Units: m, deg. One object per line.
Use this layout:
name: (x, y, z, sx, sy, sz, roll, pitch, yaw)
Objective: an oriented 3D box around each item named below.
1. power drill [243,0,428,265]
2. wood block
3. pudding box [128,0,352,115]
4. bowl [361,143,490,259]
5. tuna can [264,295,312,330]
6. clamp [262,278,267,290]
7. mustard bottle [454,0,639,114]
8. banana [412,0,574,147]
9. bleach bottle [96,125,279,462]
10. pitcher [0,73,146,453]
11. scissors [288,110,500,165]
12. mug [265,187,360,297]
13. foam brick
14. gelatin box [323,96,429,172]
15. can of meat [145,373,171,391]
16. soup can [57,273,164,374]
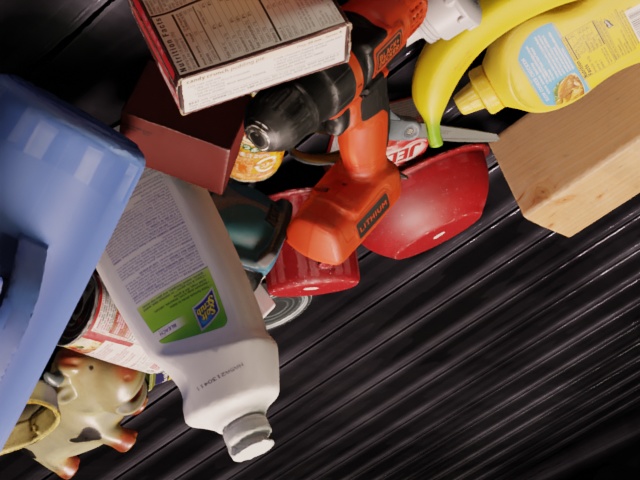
power drill: (0.012, -0.071, 0.743, 0.184, 0.057, 0.188, -47, 154, -34)
wood block: (0.267, -0.100, 0.939, 0.206, 0.091, 0.090, -37, 146, 28)
pudding box: (-0.049, -0.134, 0.643, 0.113, 0.090, 0.039, -21, 154, -13)
bowl: (0.098, -0.027, 0.999, 0.162, 0.055, 0.162, -25, 168, -6)
tuna can: (-0.052, 0.060, 1.086, 0.086, 0.034, 0.086, -21, 155, -11)
clamp: (-0.067, 0.018, 0.985, 0.171, 0.039, 0.120, -7, 155, -33)
mustard bottle: (0.195, -0.156, 0.858, 0.192, 0.058, 0.096, -30, 130, 16)
banana: (0.136, -0.160, 0.810, 0.198, 0.037, 0.069, -42, 115, 16)
bleach bottle: (-0.100, 0.038, 0.737, 0.103, 0.251, 0.068, -32, 154, 12)
pitcher: (-0.206, 0.028, 0.652, 0.243, 0.149, 0.145, -60, 163, 2)
scissors: (0.066, -0.105, 0.852, 0.201, 0.016, 0.096, -11, 130, -21)
mug: (-0.006, 0.001, 0.914, 0.093, 0.081, 0.117, -3, 169, -20)
foam brick: (-0.090, -0.076, 0.717, 0.078, 0.051, 0.053, 21, 146, -1)
gelatin box: (0.052, -0.084, 0.910, 0.089, 0.030, 0.073, -16, 154, -20)
can of meat: (-0.139, 0.096, 1.046, 0.083, 0.057, 0.102, -19, 155, -20)
soup can: (-0.173, 0.072, 0.924, 0.069, 0.068, 0.102, -39, 137, 26)
